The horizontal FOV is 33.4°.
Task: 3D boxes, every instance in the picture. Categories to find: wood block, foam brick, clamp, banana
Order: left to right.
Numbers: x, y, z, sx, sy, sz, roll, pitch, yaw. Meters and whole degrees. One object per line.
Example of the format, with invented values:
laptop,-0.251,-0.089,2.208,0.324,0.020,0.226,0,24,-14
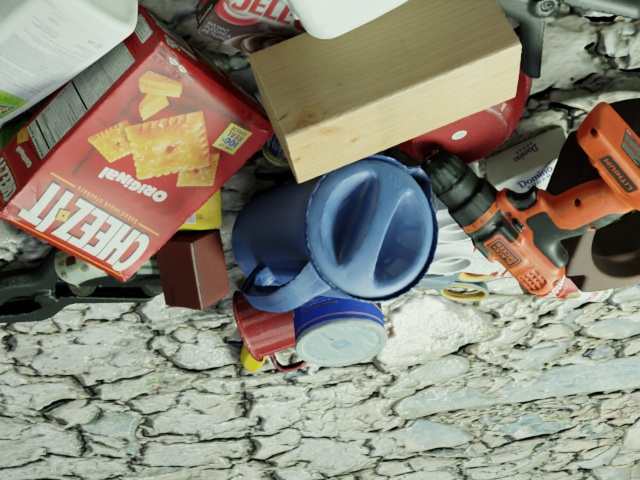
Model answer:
clamp,-0.315,0.050,1.229,0.210,0.036,0.164,-14,146,12
foam brick,-0.136,0.029,1.140,0.053,0.051,0.078,5,112,32
banana,-0.055,0.126,1.394,0.069,0.037,0.198,22,138,-34
wood block,0.056,-0.138,0.906,0.206,0.091,0.090,-22,157,-3
clamp,0.203,-0.214,0.918,0.120,0.039,0.171,-29,142,16

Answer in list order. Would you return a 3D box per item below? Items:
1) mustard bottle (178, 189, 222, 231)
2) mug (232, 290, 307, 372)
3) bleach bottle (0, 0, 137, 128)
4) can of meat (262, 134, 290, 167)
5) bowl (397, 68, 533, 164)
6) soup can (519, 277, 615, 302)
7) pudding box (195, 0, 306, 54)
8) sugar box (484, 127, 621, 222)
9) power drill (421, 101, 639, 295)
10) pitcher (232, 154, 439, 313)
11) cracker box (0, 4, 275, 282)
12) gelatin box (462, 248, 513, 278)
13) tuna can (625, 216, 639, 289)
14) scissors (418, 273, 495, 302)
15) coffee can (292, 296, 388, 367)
mustard bottle,-0.197,-0.043,1.088,0.191,0.058,0.096,-4,152,-6
mug,-0.047,0.104,1.299,0.081,0.117,0.093,-20,-176,10
bleach bottle,-0.271,-0.154,0.902,0.251,0.068,0.102,-27,140,32
can of meat,0.002,-0.116,1.016,0.102,0.057,0.084,3,144,-15
bowl,0.131,-0.120,1.033,0.162,0.055,0.162,-5,147,-3
soup can,0.301,0.039,1.299,0.102,0.068,0.069,6,145,-21
pudding box,-0.035,-0.196,0.899,0.113,0.039,0.090,15,140,-31
sugar box,0.259,-0.050,1.175,0.093,0.048,0.176,-24,140,21
power drill,0.209,-0.049,0.995,0.184,0.057,0.188,43,133,-14
pitcher,-0.007,0.001,1.044,0.149,0.145,0.243,5,175,-24
cracker box,-0.169,-0.079,0.961,0.214,0.072,0.164,-44,137,10
gelatin box,0.209,0.011,1.273,0.089,0.030,0.073,7,143,-21
tuna can,0.375,0.013,1.256,0.086,0.086,0.034,18,138,-33
scissors,0.137,0.040,1.317,0.201,0.016,0.096,15,140,-30
coffee can,0.016,0.058,1.207,0.102,0.140,0.103,-5,147,-3
